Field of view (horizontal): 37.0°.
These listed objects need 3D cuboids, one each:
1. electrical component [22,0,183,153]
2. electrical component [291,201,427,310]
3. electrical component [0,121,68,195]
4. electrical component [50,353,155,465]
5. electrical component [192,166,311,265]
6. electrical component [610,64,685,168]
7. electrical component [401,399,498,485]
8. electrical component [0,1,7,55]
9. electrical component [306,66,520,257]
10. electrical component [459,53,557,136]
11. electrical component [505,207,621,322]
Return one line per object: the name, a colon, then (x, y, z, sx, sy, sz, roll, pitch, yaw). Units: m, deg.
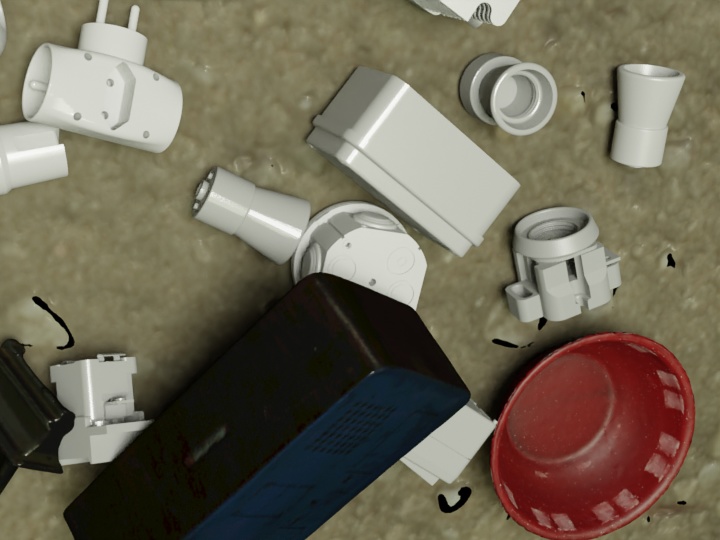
electrical component: (-0.140, -0.112, 0.601, 0.077, 0.043, 0.079, 12, 85, -36)
electrical component: (0.000, 0.000, 0.685, 0.080, 0.051, 0.080, -6, 110, -17)
electrical component: (-0.192, -0.065, 0.605, 0.046, 0.040, 0.040, -14, 112, -20)
electrical component: (-0.159, 0.084, 0.647, 0.042, 0.081, 0.063, 0, 81, -48)
electrical component: (-0.069, -0.036, 0.656, 0.065, 0.044, 0.044, 25, 99, -20)
electrical component: (0.190, -0.102, 0.722, 0.044, 0.044, 0.065, -3, 114, -18)
electrical component: (0.041, 0.100, 0.727, 0.096, 0.062, 0.061, 34, 95, -25)
electrical component: (-0.222, -0.132, 0.569, 0.062, 0.048, 0.048, -12, 111, -7)
electrical component: (0.031, -0.066, 0.659, 0.113, 0.078, 0.057, 37, 90, -25)
electrical component: (0.092, -0.111, 0.676, 0.045, 0.055, 0.045, -6, 110, -17)
electrical component: (0.135, -0.006, 0.726, 0.078, 0.058, 0.057, -20, 116, -12)
